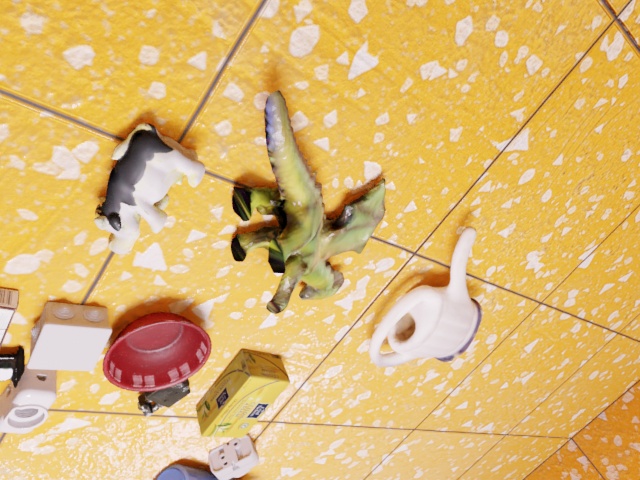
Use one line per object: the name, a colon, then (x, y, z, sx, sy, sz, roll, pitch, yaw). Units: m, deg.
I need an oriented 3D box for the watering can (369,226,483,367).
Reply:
watering can: (0.240, 0.132, 1.009, 0.223, 0.106, 0.343, 19, 117, -39)

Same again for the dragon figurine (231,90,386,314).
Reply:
dragon figurine: (0.002, -0.039, 0.767, 0.245, 0.124, 0.401, -20, 138, -36)
